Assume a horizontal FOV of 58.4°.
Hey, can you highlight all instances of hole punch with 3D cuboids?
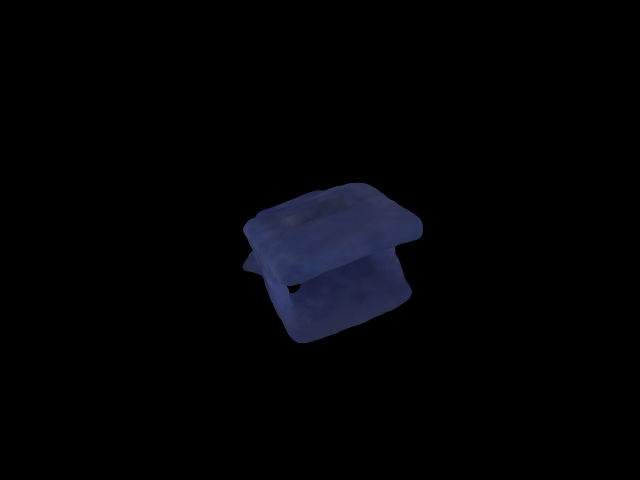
[{"bbox_3d":[0.004,0.001,0.400,0.109,0.091,0.101,-21,54,-15],"label":"hole punch"}]
